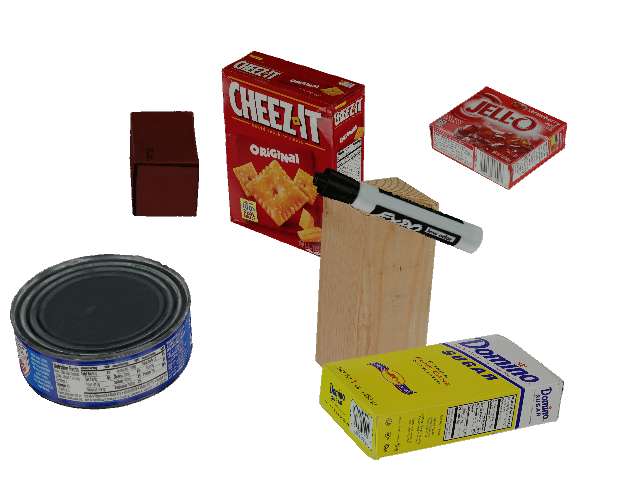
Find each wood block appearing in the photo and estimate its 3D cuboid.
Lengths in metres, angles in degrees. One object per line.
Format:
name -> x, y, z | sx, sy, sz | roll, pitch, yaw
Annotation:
wood block -> 0.057, 0.048, 1.118 | 0.090, 0.206, 0.091 | -9, 25, -25

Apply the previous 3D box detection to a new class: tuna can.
tuna can -> -0.105, 0.043, 0.521 | 0.086, 0.034, 0.086 | 0, 32, 0

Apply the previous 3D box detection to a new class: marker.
marker -> 0.050, -0.020, 0.692 | 0.121, 0.020, 0.020 | 21, -7, -19

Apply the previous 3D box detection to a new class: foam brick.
foam brick -> -0.126, -0.063, 0.858 | 0.053, 0.051, 0.078 | 0, 38, -10

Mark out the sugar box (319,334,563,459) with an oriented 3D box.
sugar box -> 0.098, 0.122, 0.864 | 0.176, 0.048, 0.093 | -9, 26, -25

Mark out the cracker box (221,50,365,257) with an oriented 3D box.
cracker box -> -0.033, -0.098, 1.268 | 0.164, 0.214, 0.072 | 22, 41, 29

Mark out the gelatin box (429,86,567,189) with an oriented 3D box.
gelatin box -> 0.147, -0.088, 0.889 | 0.073, 0.030, 0.089 | -34, 48, -26
